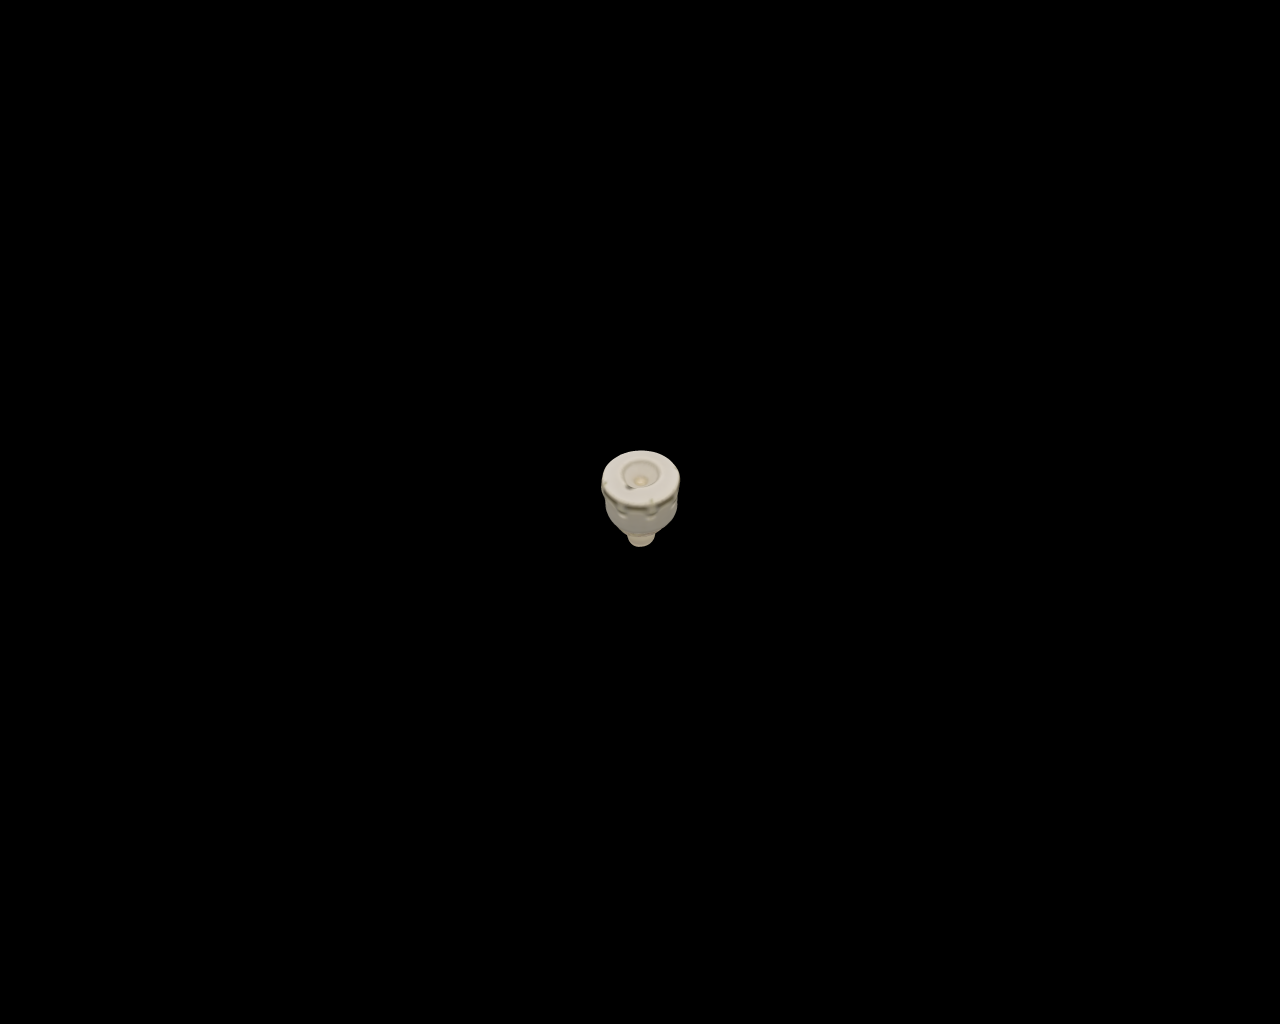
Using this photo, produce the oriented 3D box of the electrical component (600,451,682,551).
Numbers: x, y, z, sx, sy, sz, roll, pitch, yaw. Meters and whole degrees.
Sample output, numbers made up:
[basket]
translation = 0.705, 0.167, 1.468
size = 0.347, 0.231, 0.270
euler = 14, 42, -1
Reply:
[electrical component]
translation = 0.001, -0.003, 0.650
size = 0.048, 0.048, 0.062
euler = 0, -43, 0
